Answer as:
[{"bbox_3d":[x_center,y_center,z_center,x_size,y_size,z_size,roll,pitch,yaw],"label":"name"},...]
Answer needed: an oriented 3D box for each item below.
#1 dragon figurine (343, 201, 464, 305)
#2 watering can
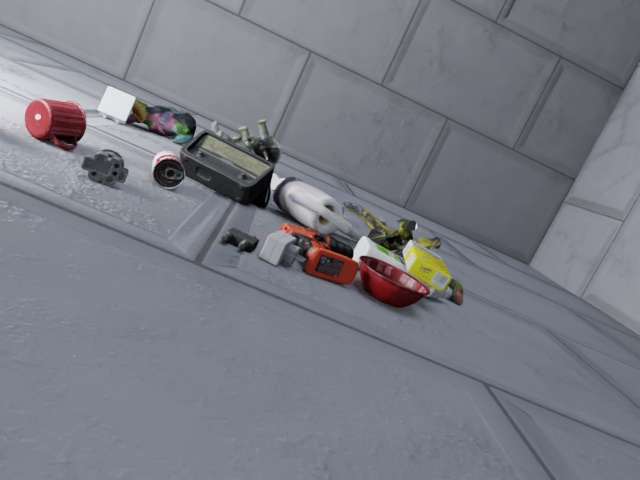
[{"bbox_3d":[0.239,0.037,1.431,0.416,0.123,0.238,41,-7,39],"label":"dragon figurine"},{"bbox_3d":[0.004,-0.072,1.438,0.227,0.104,0.344,32,0,31],"label":"watering can"}]
